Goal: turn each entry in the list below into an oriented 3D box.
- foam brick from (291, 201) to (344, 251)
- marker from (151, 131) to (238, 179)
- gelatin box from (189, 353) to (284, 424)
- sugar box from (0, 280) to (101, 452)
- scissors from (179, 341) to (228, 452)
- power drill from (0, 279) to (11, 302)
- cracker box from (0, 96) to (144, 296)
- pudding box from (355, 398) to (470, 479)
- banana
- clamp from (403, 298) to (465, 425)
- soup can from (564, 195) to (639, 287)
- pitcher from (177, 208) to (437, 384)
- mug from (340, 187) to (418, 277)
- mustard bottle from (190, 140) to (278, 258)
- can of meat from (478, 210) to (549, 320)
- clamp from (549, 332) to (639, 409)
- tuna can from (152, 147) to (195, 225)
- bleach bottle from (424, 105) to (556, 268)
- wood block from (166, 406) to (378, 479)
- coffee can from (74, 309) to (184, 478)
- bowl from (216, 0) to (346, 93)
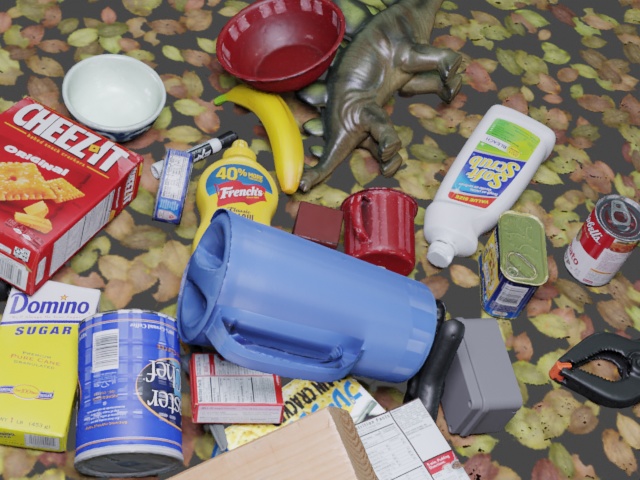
[{"bbox_3d":[-0.008,0.001,1.219,0.053,0.078,0.051,15,54,-3],"label":"foam brick"},{"bbox_3d":[-0.150,-0.105,1.298,0.120,0.020,0.020,-28,65,-30],"label":"marker"},{"bbox_3d":[-0.083,0.145,1.047,0.089,0.030,0.073,1,37,-10],"label":"gelatin box"},{"bbox_3d":[-0.285,0.123,1.081,0.093,0.048,0.176,10,54,-6],"label":"sugar box"},{"bbox_3d":[-0.106,0.139,1.096,0.096,0.016,0.202,-10,38,-33],"label":"scissors"},{"bbox_3d":[-0.396,0.109,1.059,0.184,0.057,0.188,-6,54,-17],"label":"power drill"},{"bbox_3d":[-0.317,-0.056,1.161,0.164,0.072,0.213,28,40,7],"label":"cracker box"},{"bbox_3d":[0.083,0.218,1.024,0.089,0.039,0.113,-18,58,-26],"label":"pudding box"},{"bbox_3d":[-0.061,-0.137,1.302,0.037,0.070,0.198,15,29,-45],"label":"banana"},{"bbox_3d":[0.112,0.144,1.121,0.039,0.171,0.120,17,15,-1],"label":"clamp"},{"bbox_3d":[0.345,0.002,1.291,0.068,0.102,0.068,7,53,-9],"label":"soup can"},{"bbox_3d":[-0.009,0.071,1.046,0.242,0.145,0.149,17,76,-21],"label":"pitcher"},{"bbox_3d":[0.064,-0.008,1.226,0.093,0.117,0.081,-12,57,20],"label":"mug"},{"bbox_3d":[-0.097,-0.039,1.239,0.096,0.058,0.191,8,53,-11],"label":"mustard bottle"},{"bbox_3d":[0.224,0.031,1.251,0.057,0.084,0.102,10,53,-8],"label":"can of meat"},{"bbox_3d":[0.369,0.157,1.226,0.209,0.036,0.164,-5,57,-15],"label":"clamp"},{"bbox_3d":[-0.168,-0.061,1.220,0.033,0.086,0.086,12,53,-8],"label":"tuna can"},{"bbox_3d":[0.203,-0.058,1.327,0.102,0.068,0.250,29,55,7],"label":"bleach bottle"},{"bbox_3d":[-0.058,0.233,0.960,0.206,0.090,0.091,-25,73,8],"label":"wood block"},{"bbox_3d":[-0.185,0.150,1.036,0.102,0.103,0.140,2,64,-13],"label":"coffee can"},{"bbox_3d":[-0.043,-0.230,1.300,0.162,0.055,0.162,-8,49,9],"label":"bowl"}]
